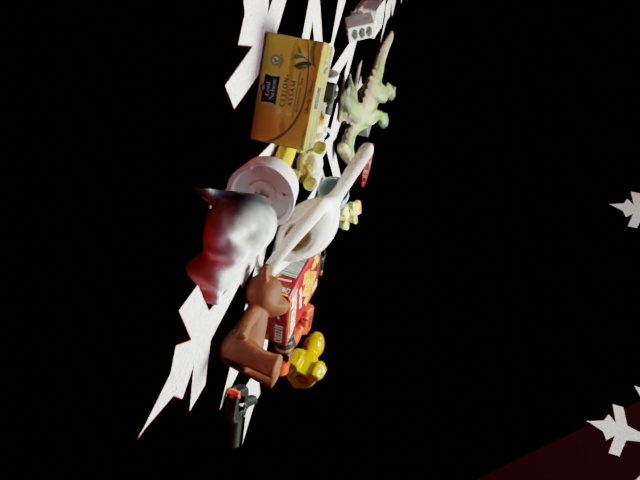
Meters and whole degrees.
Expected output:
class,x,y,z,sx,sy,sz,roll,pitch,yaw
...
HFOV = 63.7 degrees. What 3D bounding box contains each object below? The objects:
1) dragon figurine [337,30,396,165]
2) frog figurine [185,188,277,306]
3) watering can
class,x,y,z,sx,sy,sz,roll,pitch,yaw
dragon figurine,0.123,-0.410,1.461,0.244,0.122,0.407,-17,120,-68
frog figurine,-0.123,0.013,0.713,0.137,0.123,0.160,176,-83,-82
watering can,0.003,-0.055,1.102,0.347,0.104,0.224,-49,176,4
